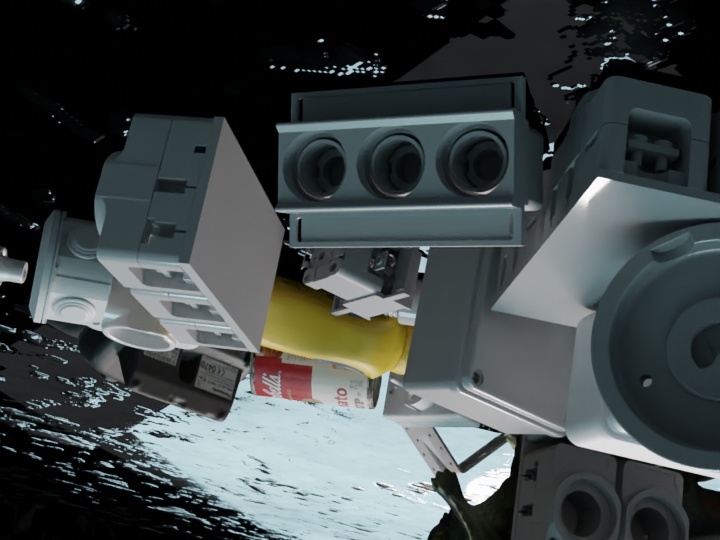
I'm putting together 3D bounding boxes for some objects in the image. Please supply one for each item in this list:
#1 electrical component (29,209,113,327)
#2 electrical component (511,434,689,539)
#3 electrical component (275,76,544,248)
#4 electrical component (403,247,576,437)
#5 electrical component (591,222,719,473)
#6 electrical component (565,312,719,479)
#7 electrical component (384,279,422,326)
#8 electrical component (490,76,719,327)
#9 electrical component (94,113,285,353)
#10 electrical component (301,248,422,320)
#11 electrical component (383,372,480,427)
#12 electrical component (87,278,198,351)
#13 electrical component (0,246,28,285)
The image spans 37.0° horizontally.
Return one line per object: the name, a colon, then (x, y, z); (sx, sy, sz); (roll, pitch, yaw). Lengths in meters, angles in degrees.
electrical component: (-0.202, 0.000, 0.757); (0.051, 0.080, 0.080); (11, 160, -17)
electrical component: (0.177, 0.135, 0.775); (0.105, 0.186, 0.060); (16, 158, -15)
electrical component: (0.026, -0.050, 0.536); (0.121, 0.078, 0.063); (0, 179, 25)
electrical component: (0.090, 0.040, 0.681); (0.109, 0.108, 0.056); (27, 157, -37)
electrical component: (0.163, 0.039, 0.479); (0.108, 0.108, 0.060); (0, 163, 26)
electrical component: (0.174, 0.064, 0.571); (0.113, 0.078, 0.057); (14, 162, -10)
electrical component: (0.031, 0.022, 0.765); (0.061, 0.035, 0.035); (8, 159, 12)
electrical component: (0.144, -0.025, 0.554); (0.105, 0.060, 0.186); (12, 159, -4)
electrical component: (-0.099, -0.018, 0.644); (0.062, 0.089, 0.150); (6, 159, 12)
electrical component: (0.000, 0.000, 0.713); (0.064, 0.042, 0.081); (25, 154, -31)
electrical component: (0.056, 0.107, 0.958); (0.083, 0.047, 0.076); (-6, 154, 37)
electrical component: (-0.164, 0.026, 0.832); (0.095, 0.059, 0.053); (13, 159, -7)
electrical component: (-0.292, -0.004, 0.839); (0.062, 0.043, 0.043); (10, 159, -5)
